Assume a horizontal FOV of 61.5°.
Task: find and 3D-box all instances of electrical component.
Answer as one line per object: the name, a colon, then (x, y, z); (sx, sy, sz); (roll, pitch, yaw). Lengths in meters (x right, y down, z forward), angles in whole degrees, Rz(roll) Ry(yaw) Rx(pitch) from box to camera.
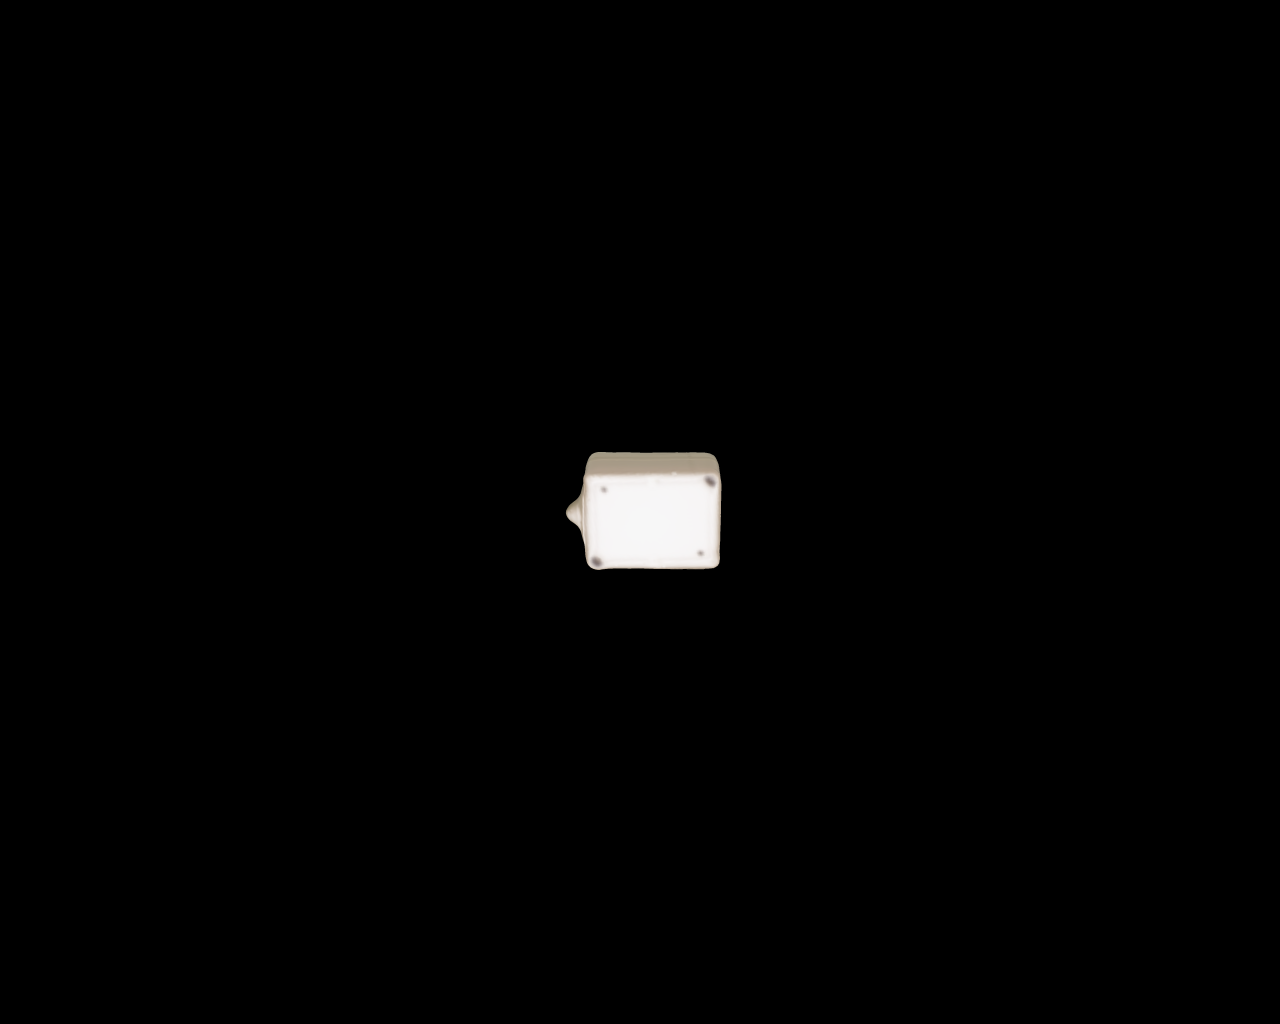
electrical component: (0.001, -0.003, 0.650); (0.096, 0.061, 0.061); (0, 17, 0)
